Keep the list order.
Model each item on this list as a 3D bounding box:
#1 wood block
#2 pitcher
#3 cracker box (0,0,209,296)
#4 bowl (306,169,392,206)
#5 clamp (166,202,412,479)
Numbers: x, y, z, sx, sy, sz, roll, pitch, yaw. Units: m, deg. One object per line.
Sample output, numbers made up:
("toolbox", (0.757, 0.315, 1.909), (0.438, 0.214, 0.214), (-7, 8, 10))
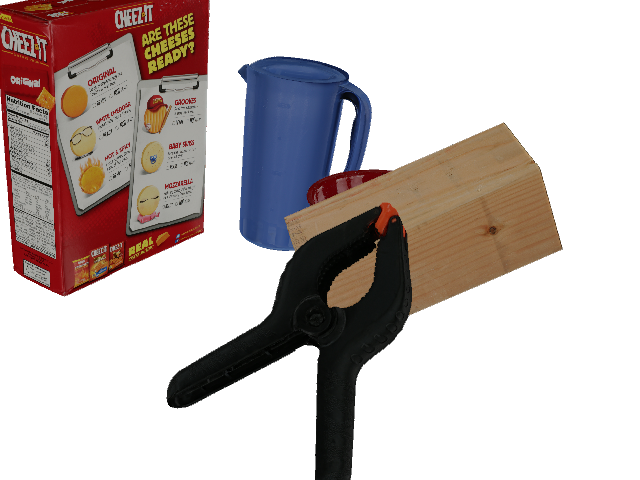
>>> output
("wood block", (0.085, -0.006, 0.905), (0.206, 0.091, 0.090), (-23, 33, 2))
("pitcher", (-0.033, -0.112, 1.404), (0.144, 0.243, 0.149), (-2, 24, -23))
("cracker box", (-0.166, -0.086, 0.836), (0.072, 0.214, 0.163), (20, 30, 31))
("bowl", (0.064, -0.022, 1.136), (0.162, 0.055, 0.162), (3, 25, -1))
("clamp", (0.006, 0.060, 0.607), (0.120, 0.171, 0.039), (38, -7, 19))
